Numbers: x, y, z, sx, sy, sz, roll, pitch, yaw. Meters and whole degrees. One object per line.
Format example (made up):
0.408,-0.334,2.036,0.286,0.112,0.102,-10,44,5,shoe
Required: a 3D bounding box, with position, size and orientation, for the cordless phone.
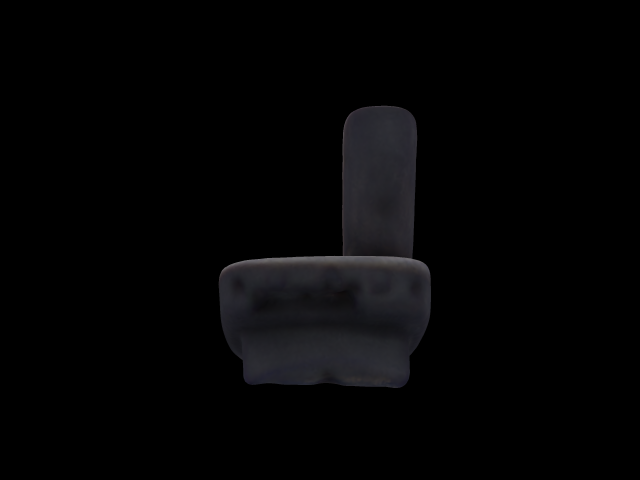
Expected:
0.004,0.001,0.400,0.147,0.185,0.094,-1,5,-7,cordless phone
